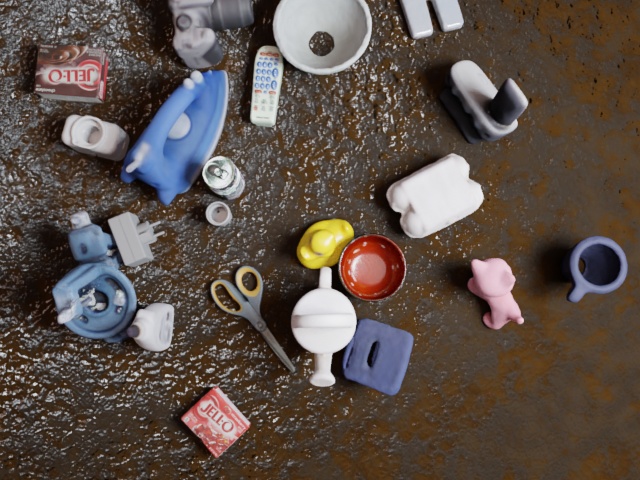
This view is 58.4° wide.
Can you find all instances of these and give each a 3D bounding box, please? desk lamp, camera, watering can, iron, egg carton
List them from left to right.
[{"bbox_3d":[-0.233,-0.195,0.938,0.118,0.141,0.258,29,85,3],"label":"iron"},{"bbox_3d":[-0.183,-0.384,0.979,0.137,0.101,0.143,-6,84,-1],"label":"camera"},{"bbox_3d":[0.008,0.132,0.879,0.101,0.194,0.173,-20,84,-2],"label":"watering can"},{"bbox_3d":[0.194,-0.072,0.964,0.150,0.069,0.107,-29,85,-3],"label":"egg carton"},{"bbox_3d":[0.188,-0.477,0.934,0.118,0.213,0.203,-16,84,-2],"label":"desk lamp"}]

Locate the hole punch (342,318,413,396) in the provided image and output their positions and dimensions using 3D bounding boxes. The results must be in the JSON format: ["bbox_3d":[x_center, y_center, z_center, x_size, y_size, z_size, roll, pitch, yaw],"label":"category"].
[{"bbox_3d":[0.090,0.188,0.925,0.101,0.091,0.109,17,84,2],"label":"hole punch"}]

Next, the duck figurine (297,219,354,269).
[{"bbox_3d":[0.009,0.003,0.947,0.104,0.086,0.077,-33,85,-3],"label":"duck figurine"}]

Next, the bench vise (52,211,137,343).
[{"bbox_3d":[-0.366,0.062,0.871,0.121,0.219,0.207,-32,85,-3],"label":"bench vise"}]

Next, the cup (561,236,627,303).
[{"bbox_3d":[0.430,0.055,0.939,0.091,0.095,0.118,36,85,4],"label":"cup"}]

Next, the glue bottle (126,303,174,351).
[{"bbox_3d":[-0.267,0.137,0.887,0.037,0.173,0.078,6,84,1],"label":"glue bottle"}]

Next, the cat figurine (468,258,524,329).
[{"bbox_3d":[0.288,0.081,0.924,0.067,0.118,0.128,-27,85,-3],"label":"cat figurine"}]

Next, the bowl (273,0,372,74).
[{"bbox_3d":[0.004,-0.356,0.990,0.167,0.074,0.167,0,84,0],"label":"bowl"}]

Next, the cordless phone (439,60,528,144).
[{"bbox_3d":[0.273,-0.242,0.924,0.094,0.185,0.147,-37,85,-4],"label":"cordless phone"}]
